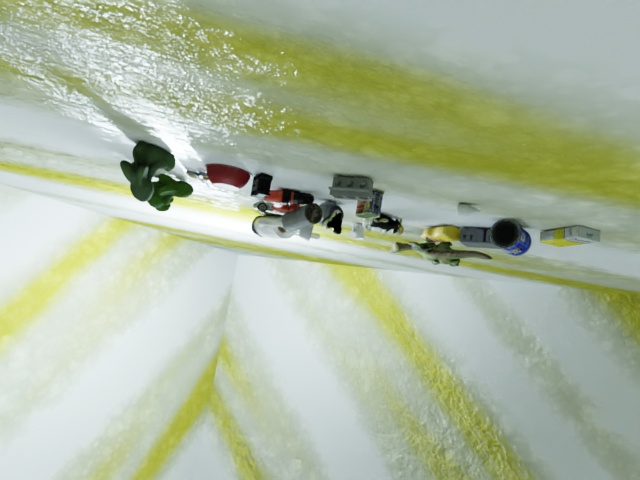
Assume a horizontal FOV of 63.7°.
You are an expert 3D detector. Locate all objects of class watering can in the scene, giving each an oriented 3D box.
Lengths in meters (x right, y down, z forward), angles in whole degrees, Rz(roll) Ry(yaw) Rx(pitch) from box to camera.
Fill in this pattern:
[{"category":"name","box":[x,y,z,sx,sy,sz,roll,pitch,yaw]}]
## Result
[{"category":"watering can","box":[-0.172,-0.049,2.408,0.224,0.105,0.345,4,-10,38]}]

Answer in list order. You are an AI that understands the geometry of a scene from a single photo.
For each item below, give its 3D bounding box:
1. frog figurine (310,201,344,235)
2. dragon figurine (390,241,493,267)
[{"category":"frog figurine","box":[0.006,-0.098,1.942,0.161,0.121,0.137,28,18,39]},{"category":"dragon figurine","box":[0.481,0.048,2.153,0.410,0.122,0.242,2,-2,41]}]
